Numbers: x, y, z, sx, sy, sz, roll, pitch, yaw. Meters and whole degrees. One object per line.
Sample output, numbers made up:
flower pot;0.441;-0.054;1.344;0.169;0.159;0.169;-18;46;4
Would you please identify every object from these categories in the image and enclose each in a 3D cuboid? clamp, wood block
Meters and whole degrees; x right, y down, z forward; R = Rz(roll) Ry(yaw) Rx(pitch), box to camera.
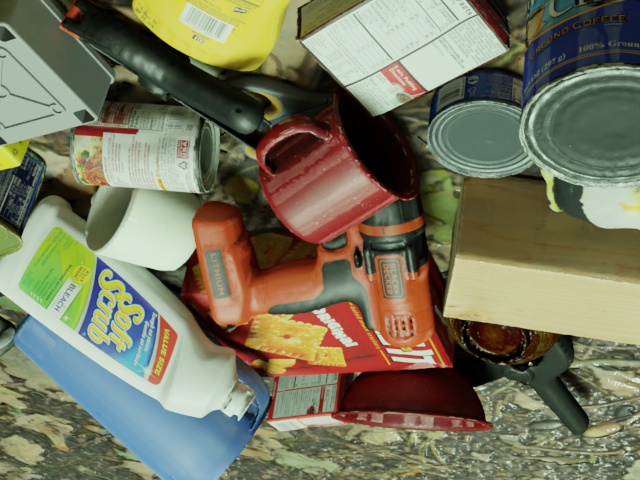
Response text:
clamp;0.207;0.126;1.055;0.164;0.036;0.210;17;145;6
clamp;-0.103;-0.115;0.736;0.171;0.039;0.120;30;174;-7
wood block;0.209;0.017;0.850;0.206;0.090;0.091;8;146;5

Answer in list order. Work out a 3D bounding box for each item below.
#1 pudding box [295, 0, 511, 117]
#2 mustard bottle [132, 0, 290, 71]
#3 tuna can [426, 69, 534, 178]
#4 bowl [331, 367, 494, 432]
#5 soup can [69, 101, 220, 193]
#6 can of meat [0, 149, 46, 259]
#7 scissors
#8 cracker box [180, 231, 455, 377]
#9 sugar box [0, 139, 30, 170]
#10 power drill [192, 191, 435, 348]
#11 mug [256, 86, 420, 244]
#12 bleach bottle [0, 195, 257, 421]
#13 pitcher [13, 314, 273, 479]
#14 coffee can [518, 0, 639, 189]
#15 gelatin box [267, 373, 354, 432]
pudding box;0.054;-0.138;0.699;0.114;0.039;0.090;-25;132;29
mustard bottle;-0.040;-0.185;0.646;0.096;0.058;0.192;27;144;-14
tuna can;0.121;-0.084;0.774;0.086;0.033;0.086;7;147;5
bowl;0.092;0.156;1.062;0.162;0.055;0.162;4;166;1
soup can;-0.135;-0.073;0.832;0.102;0.068;0.068;5;146;8
can of meat;-0.290;-0.030;0.923;0.102;0.084;0.057;-19;136;37
scissors;0.002;-0.110;0.785;0.096;0.016;0.202;34;140;-31
cracker box;0.003;0.061;0.989;0.214;0.072;0.164;-6;143;22
sugar box;-0.316;-0.119;0.834;0.093;0.048;0.176;-10;143;28
power drill;-0.006;0.001;0.857;0.188;0.057;0.184;-3;109;21
mug;0.004;-0.053;0.750;0.082;0.093;0.117;-32;147;29
bleach bottle;-0.162;0.070;0.947;0.251;0.102;0.068;34;179;3
pitcher;-0.169;0.128;1.041;0.243;0.149;0.145;41;178;-6
coffee can;0.169;-0.116;0.616;0.103;0.140;0.103;7;147;5
gelatin box;-0.008;0.164;1.145;0.089;0.073;0.030;-12;142;29
